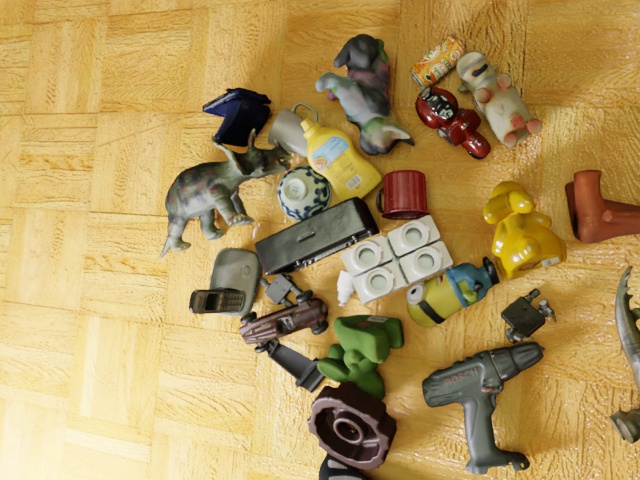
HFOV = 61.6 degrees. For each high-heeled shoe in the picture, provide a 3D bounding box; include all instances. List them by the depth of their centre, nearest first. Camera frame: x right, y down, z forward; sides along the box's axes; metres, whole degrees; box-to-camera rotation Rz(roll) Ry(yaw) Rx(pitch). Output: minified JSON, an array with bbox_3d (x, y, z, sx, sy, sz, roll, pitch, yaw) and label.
[{"bbox_3d":[0.122,0.478,1.044,0.249,0.086,0.145,-7,52,1],"label":"high-heeled shoe"}]

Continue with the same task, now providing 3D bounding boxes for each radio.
[{"bbox_3d":[-0.002,-0.003,1.072,0.230,0.131,0.073,-23,80,16],"label":"radio"}]

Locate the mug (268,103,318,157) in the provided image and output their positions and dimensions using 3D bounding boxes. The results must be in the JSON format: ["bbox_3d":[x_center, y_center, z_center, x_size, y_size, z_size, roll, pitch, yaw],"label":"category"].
[{"bbox_3d":[-0.039,-0.227,1.133,0.107,0.081,0.109,31,91,5],"label":"mug"}]

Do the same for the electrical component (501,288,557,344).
[{"bbox_3d":[0.372,0.140,0.964,0.102,0.045,0.078,-34,60,2],"label":"electrical component"}]

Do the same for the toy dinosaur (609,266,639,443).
[{"bbox_3d":[0.581,0.276,0.870,0.198,0.105,0.471,-32,86,7],"label":"toy dinosaur"}]

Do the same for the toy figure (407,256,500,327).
[{"bbox_3d":[0.247,0.099,1.006,0.180,0.082,0.089,-25,77,14],"label":"toy figure"}]

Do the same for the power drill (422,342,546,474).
[{"bbox_3d":[0.313,0.305,0.969,0.232,0.086,0.207,-16,86,15],"label":"power drill"}]

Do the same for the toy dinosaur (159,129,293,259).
[{"bbox_3d":[-0.252,-0.096,1.150,0.405,0.131,0.192,-21,86,28],"label":"toy dinosaur"}]

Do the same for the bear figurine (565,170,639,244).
[{"bbox_3d":[0.529,-0.055,0.899,0.196,0.120,0.132,-7,81,17],"label":"bear figurine"}]

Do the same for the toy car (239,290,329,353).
[{"bbox_3d":[-0.079,0.173,1.117,0.202,0.053,0.089,-21,102,15],"label":"toy car"}]

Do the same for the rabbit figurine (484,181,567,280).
[{"bbox_3d":[0.345,-0.031,0.958,0.122,0.162,0.173,-23,61,29],"label":"rabbit figurine"}]

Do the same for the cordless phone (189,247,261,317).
[{"bbox_3d":[-0.206,0.085,1.109,0.089,0.184,0.146,12,91,24],"label":"cordless phone"}]

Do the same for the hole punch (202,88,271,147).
[{"bbox_3d":[-0.173,-0.262,1.153,0.116,0.142,0.092,-23,78,30],"label":"hole punch"}]

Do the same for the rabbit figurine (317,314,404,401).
[{"bbox_3d":[0.076,0.239,1.040,0.159,0.121,0.170,3,102,23],"label":"rabbit figurine"}]

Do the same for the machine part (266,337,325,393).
[{"bbox_3d":[-0.049,0.253,1.099,0.139,0.039,0.084,40,106,-11],"label":"machine part"}]

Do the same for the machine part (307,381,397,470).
[{"bbox_3d":[0.061,0.354,1.028,0.180,0.056,0.179,14,123,23],"label":"machine part"}]

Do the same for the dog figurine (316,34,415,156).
[{"bbox_3d":[0.115,-0.277,1.067,0.219,0.108,0.191,41,97,13],"label":"dog figurine"}]

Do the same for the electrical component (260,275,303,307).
[{"bbox_3d":[-0.084,0.102,1.150,0.094,0.021,0.063,39,99,17],"label":"electrical component"}]

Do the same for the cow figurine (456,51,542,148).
[{"bbox_3d":[0.323,-0.265,0.995,0.085,0.127,0.195,-35,90,15],"label":"cow figurine"}]

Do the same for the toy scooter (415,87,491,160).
[{"bbox_3d":[0.244,-0.226,1.001,0.075,0.135,0.184,-47,72,12],"label":"toy scooter"}]
